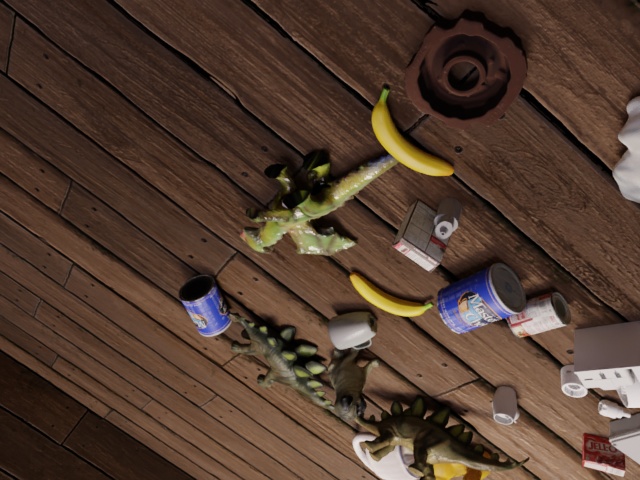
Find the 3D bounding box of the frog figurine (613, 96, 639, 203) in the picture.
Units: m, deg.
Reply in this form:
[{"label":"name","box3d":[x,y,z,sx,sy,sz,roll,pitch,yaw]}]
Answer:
[{"label":"frog figurine","box3d":[0.487,-0.129,0.744,0.135,0.123,0.161,-41,68,53]}]

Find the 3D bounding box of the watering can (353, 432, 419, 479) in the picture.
[{"label":"watering can","box3d":[0.250,0.703,1.596,0.222,0.106,0.344,-23,115,39]}]

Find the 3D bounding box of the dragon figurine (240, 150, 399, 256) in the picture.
[{"label":"dragon figurine","box3d":[0.003,-0.054,1.064,0.409,0.125,0.238,-11,143,18]}]
